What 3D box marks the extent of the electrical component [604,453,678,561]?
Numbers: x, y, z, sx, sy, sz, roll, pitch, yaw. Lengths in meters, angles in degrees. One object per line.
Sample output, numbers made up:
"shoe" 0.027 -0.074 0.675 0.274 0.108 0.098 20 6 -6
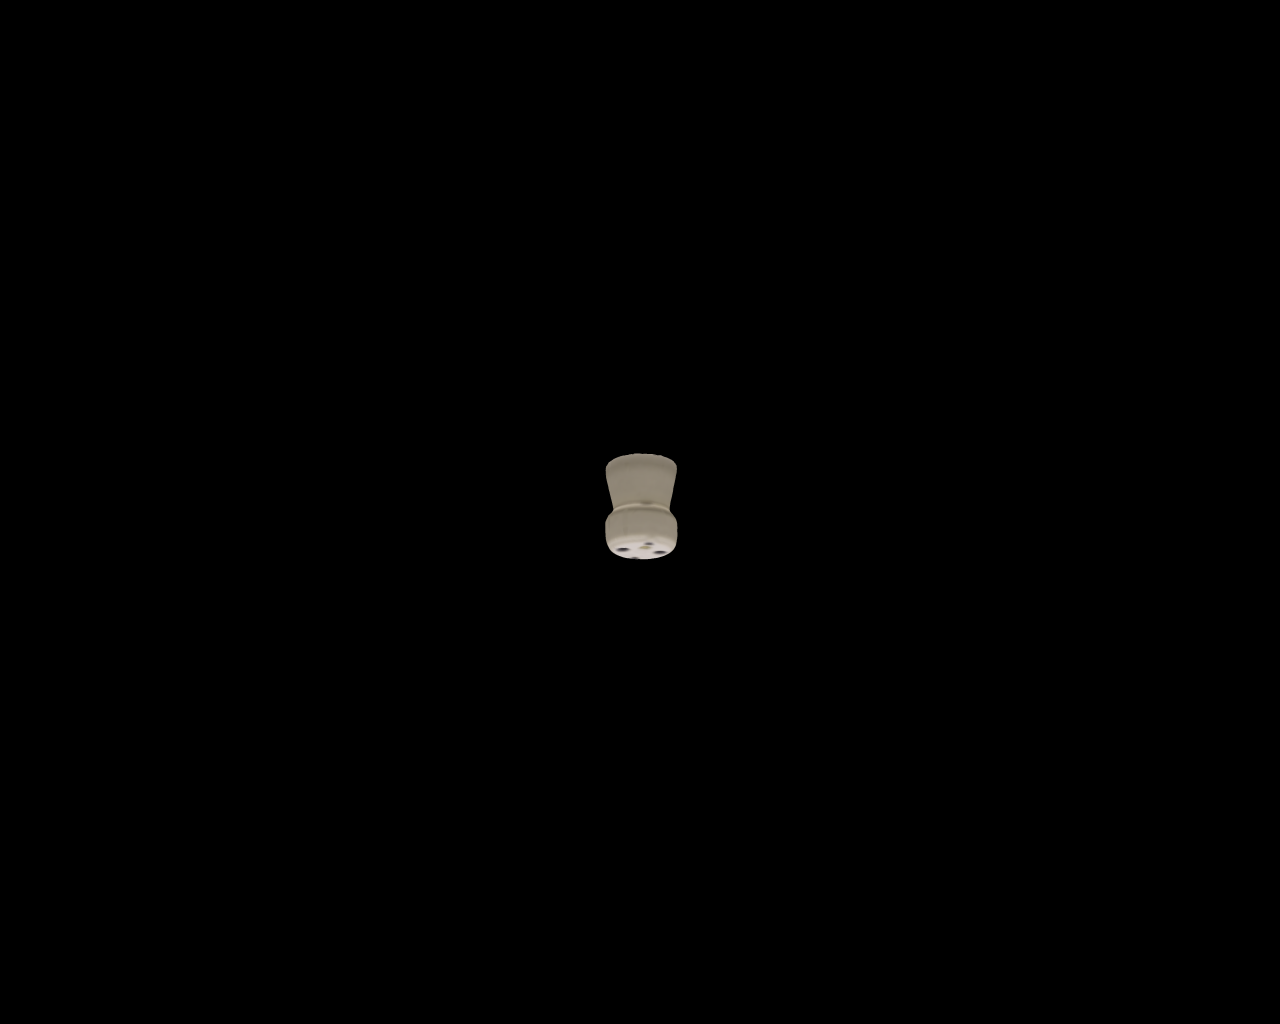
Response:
"electrical component" 0.001 -0.003 0.650 0.045 0.055 0.044 0 -19 0
